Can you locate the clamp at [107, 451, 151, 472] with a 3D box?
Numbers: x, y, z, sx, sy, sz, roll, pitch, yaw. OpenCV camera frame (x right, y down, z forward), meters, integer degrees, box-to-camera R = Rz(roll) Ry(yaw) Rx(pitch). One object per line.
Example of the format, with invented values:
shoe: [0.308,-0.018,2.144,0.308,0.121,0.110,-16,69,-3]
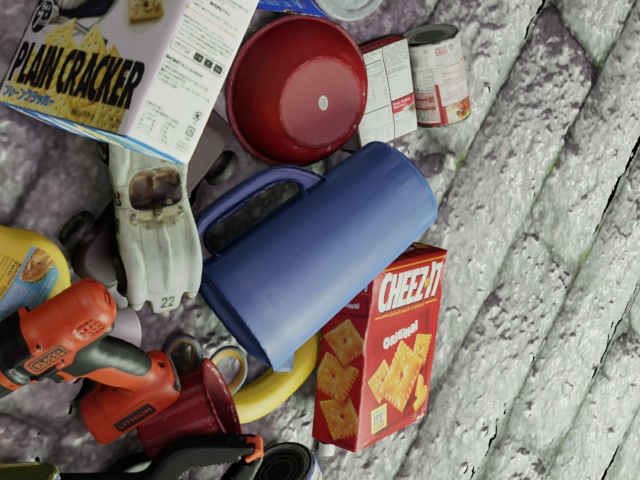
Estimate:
clamp: [-0.211,0.268,1.060,0.171,0.039,0.120,-54,133,-17]

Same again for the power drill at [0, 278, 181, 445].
power drill: [-0.225,0.123,0.947,0.184,0.057,0.187,-31,147,9]

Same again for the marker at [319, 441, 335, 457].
marker: [0.012,0.195,1.251,0.020,0.020,0.121,-7,108,-41]

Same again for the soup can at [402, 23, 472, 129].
soup can: [0.130,-0.185,1.204,0.068,0.069,0.102,-31,122,-32]

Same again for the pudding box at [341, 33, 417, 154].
pudding box: [0.059,-0.160,1.168,0.089,0.039,0.113,-25,116,-31]

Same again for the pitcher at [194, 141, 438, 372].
pitcher: [-0.007,0.001,1.069,0.242,0.145,0.149,-39,156,-14]

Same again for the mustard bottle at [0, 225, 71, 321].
mustard bottle: [-0.273,0.031,0.912,0.191,0.058,0.096,33,91,-43]

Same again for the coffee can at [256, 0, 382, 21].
coffee can: [-0.015,-0.262,0.996,0.102,0.141,0.103,-15,113,-39]

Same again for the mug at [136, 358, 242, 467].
mug: [-0.127,0.182,1.053,0.081,0.093,0.117,-23,128,5]

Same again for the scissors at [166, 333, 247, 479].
scissors: [-0.117,0.188,1.110,0.096,0.016,0.202,-8,111,-7]

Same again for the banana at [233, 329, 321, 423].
banana: [-0.049,0.145,1.167,0.197,0.037,0.069,-34,124,-30]

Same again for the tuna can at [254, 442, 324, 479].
tuna can: [-0.041,0.265,1.180,0.086,0.086,0.033,-41,126,-25]

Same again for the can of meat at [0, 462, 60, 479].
can of meat: [-0.277,0.249,0.955,0.102,0.057,0.084,-5,109,4]

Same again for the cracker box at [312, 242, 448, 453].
cracker box: [0.071,0.116,1.221,0.163,0.072,0.214,-11,111,-54]

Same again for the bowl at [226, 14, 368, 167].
bowl: [-0.010,-0.144,1.072,0.161,0.055,0.162,-10,113,-25]

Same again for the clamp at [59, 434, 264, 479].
clamp: [-0.150,0.236,1.004,0.210,0.036,0.164,-37,113,11]
